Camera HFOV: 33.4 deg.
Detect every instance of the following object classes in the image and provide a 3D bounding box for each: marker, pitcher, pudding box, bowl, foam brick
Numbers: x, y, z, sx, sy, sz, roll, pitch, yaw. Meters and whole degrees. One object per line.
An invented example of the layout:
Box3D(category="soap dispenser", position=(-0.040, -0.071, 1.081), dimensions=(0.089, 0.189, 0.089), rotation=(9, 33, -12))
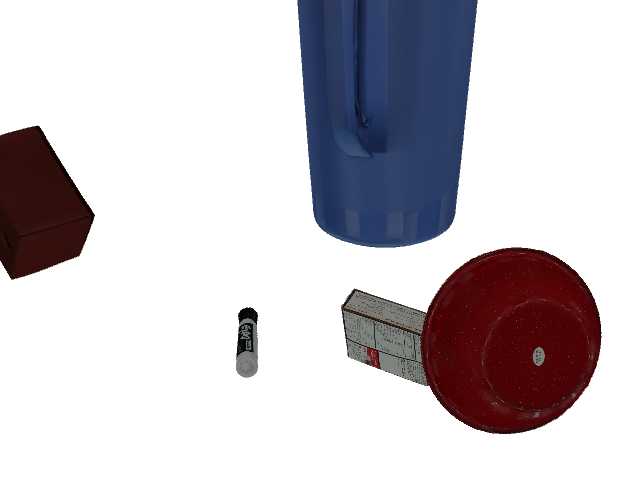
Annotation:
Box3D(category="marker", position=(-0.066, 0.090, 0.968), dimensions=(0.020, 0.020, 0.121), rotation=(0, 18, -3))
Box3D(category="pitcher", position=(0.043, -0.118, 0.755), dimensions=(0.149, 0.243, 0.145), rotation=(-12, 27, -24))
Box3D(category="pudding box", position=(0.083, 0.113, 1.248), dimensions=(0.114, 0.090, 0.039), rotation=(16, 46, 25))
Box3D(category="bowl", position=(0.167, 0.089, 0.878), dimensions=(0.162, 0.162, 0.055), rotation=(0, 7, -11))
Box3D(category="foam brick", position=(-0.190, -0.024, 0.687), dimensions=(0.051, 0.078, 0.053), rotation=(-23, -22, -34))
